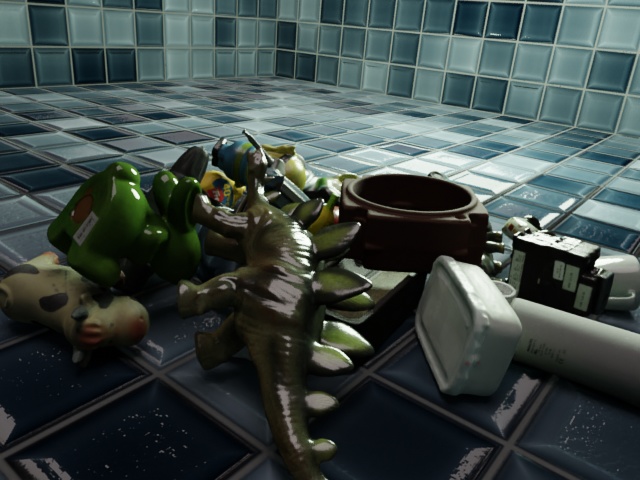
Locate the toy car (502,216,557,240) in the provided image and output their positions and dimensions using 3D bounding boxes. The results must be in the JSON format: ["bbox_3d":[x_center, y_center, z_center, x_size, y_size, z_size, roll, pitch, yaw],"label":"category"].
[{"bbox_3d":[0.387,0.021,0.872,0.201,0.056,0.074,27,20,-18],"label":"toy car"}]

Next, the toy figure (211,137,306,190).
[{"bbox_3d":[-0.110,-0.126,0.961,0.180,0.082,0.089,17,65,10],"label":"toy figure"}]

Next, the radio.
[{"bbox_3d":[0.044,0.073,0.714,0.131,0.073,0.229,17,25,27],"label":"radio"}]

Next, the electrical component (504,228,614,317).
[{"bbox_3d":[0.337,0.055,0.762,0.058,0.114,0.134,-22,34,-40],"label":"electrical component"}]

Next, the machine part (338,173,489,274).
[{"bbox_3d":[0.127,-0.032,0.772,0.202,0.087,0.201,2,23,2],"label":"machine part"}]

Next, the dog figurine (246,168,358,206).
[{"bbox_3d":[-0.037,-0.107,1.099,0.219,0.108,0.192,4,19,-13],"label":"dog figurine"}]

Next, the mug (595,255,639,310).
[{"bbox_3d":[0.413,0.070,0.800,0.107,0.080,0.109,-1,27,16],"label":"mug"}]

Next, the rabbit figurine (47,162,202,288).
[{"bbox_3d":[-0.214,-0.013,0.660,0.121,0.159,0.170,20,-11,41],"label":"rabbit figurine"}]

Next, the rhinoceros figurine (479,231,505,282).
[{"bbox_3d":[0.229,0.034,0.832,0.112,0.073,0.190,6,17,23],"label":"rhinoceros figurine"}]

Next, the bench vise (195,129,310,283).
[{"bbox_3d":[-0.138,-0.022,0.788,0.241,0.223,0.128,-4,-20,39],"label":"bench vise"}]

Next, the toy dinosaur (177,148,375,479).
[{"bbox_3d":[-0.043,0.063,0.565,0.199,0.104,0.472,-10,52,3],"label":"toy dinosaur"}]

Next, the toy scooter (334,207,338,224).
[{"bbox_3d":[-0.002,-0.003,0.888,0.184,0.075,0.135,-16,29,-33],"label":"toy scooter"}]

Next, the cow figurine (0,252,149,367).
[{"bbox_3d":[-0.289,0.077,0.629,0.195,0.085,0.127,13,18,14],"label":"cow figurine"}]

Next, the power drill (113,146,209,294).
[{"bbox_3d":[-0.274,-0.037,0.796,0.208,0.232,0.085,7,-23,32],"label":"power drill"}]

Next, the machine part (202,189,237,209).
[{"bbox_3d":[-0.163,-0.046,0.947,0.138,0.039,0.084,28,12,-36],"label":"machine part"}]

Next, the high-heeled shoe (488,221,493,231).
[{"bbox_3d":[0.183,0.009,0.947,0.249,0.145,0.086,-26,27,1],"label":"high-heeled shoe"}]

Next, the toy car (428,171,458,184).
[{"bbox_3d":[0.220,-0.060,1.027,0.103,0.109,0.161,29,36,35],"label":"toy car"}]

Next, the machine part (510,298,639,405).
[{"bbox_3d":[0.303,0.128,0.629,0.244,0.079,0.079,18,26,26],"label":"machine part"}]
